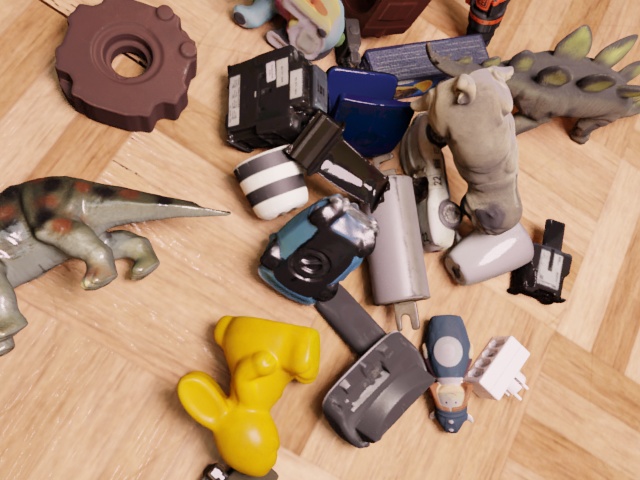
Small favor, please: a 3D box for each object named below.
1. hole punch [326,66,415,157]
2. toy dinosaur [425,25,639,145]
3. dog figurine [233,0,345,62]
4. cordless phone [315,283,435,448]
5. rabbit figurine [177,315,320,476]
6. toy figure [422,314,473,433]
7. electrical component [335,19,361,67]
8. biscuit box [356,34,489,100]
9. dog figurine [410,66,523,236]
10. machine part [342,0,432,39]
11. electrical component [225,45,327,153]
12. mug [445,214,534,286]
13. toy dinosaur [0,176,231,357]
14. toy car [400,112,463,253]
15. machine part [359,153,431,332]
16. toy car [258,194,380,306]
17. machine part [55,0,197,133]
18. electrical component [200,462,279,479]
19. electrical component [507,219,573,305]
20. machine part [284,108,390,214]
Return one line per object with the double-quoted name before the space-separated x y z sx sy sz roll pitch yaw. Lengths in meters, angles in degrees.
"hole punch" 0.057 -0.160 0.723 0.142 0.115 0.092 0 37 -18
"toy dinosaur" 0.337 -0.223 0.779 0.471 0.198 0.105 -3 76 -18
"dog figurine" -0.016 -0.384 0.764 0.191 0.108 0.219 31 70 -4
"cordless phone" 0.040 0.154 0.690 0.146 0.088 0.184 -40 80 -18
"rabbit figurine" -0.081 0.178 0.619 0.162 0.122 0.173 10 77 -8
"toy figure" 0.172 0.179 0.722 0.057 0.064 0.154 16 68 -48
"electrical component" 0.041 -0.288 0.780 0.021 0.063 0.094 -2 78 -16
"biscuit box" 0.157 -0.256 0.808 0.203 0.059 0.063 -13 81 -17
"dog figurine" 0.199 -0.097 0.650 0.172 0.121 0.190 -12 86 -60
"machine part" 0.093 -0.407 0.748 0.087 0.201 0.201 -11 81 -19
"electrical component" -0.056 -0.182 0.699 0.134 0.058 0.115 -5 80 29
"mug" 0.228 0.009 0.764 0.107 0.080 0.109 -30 80 -12
"toy dinosaur" -0.320 -0.002 0.599 0.405 0.131 0.192 -31 88 -25
"toy car" 0.153 -0.082 0.762 0.056 0.073 0.201 -4 79 -18
"machine part" 0.098 0.001 0.729 0.079 0.079 0.243 -5 80 -17
"toy car" -0.001 -0.002 0.682 0.109 0.161 0.103 32 30 -18
"machine part" -0.247 -0.228 0.693 0.179 0.056 0.179 3 78 -14
"electrical component" -0.096 0.292 0.632 0.102 0.045 0.078 40 43 -7
"electrical component" 0.330 0.031 0.801 0.075 0.048 0.119 15 75 -12
"machine part" 0.030 -0.094 0.670 0.139 0.039 0.084 40 90 -12
